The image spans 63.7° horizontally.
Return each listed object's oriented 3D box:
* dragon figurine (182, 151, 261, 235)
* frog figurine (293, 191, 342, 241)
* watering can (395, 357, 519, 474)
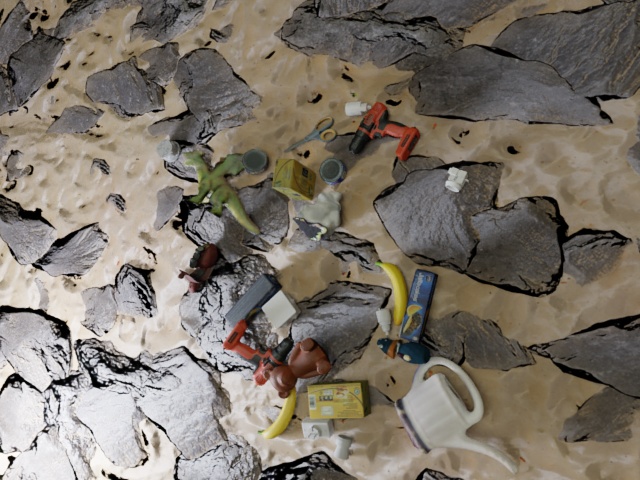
[{"bbox_3d":[-0.323,-0.196,1.782,0.412,0.121,0.244,26,82,16],"label":"dragon figurine"},{"bbox_3d":[0.005,-0.082,1.627,0.137,0.120,0.163,8,47,32],"label":"frog figurine"},{"bbox_3d":[0.332,0.476,1.335,0.223,0.102,0.355,-37,49,11],"label":"watering can"}]
